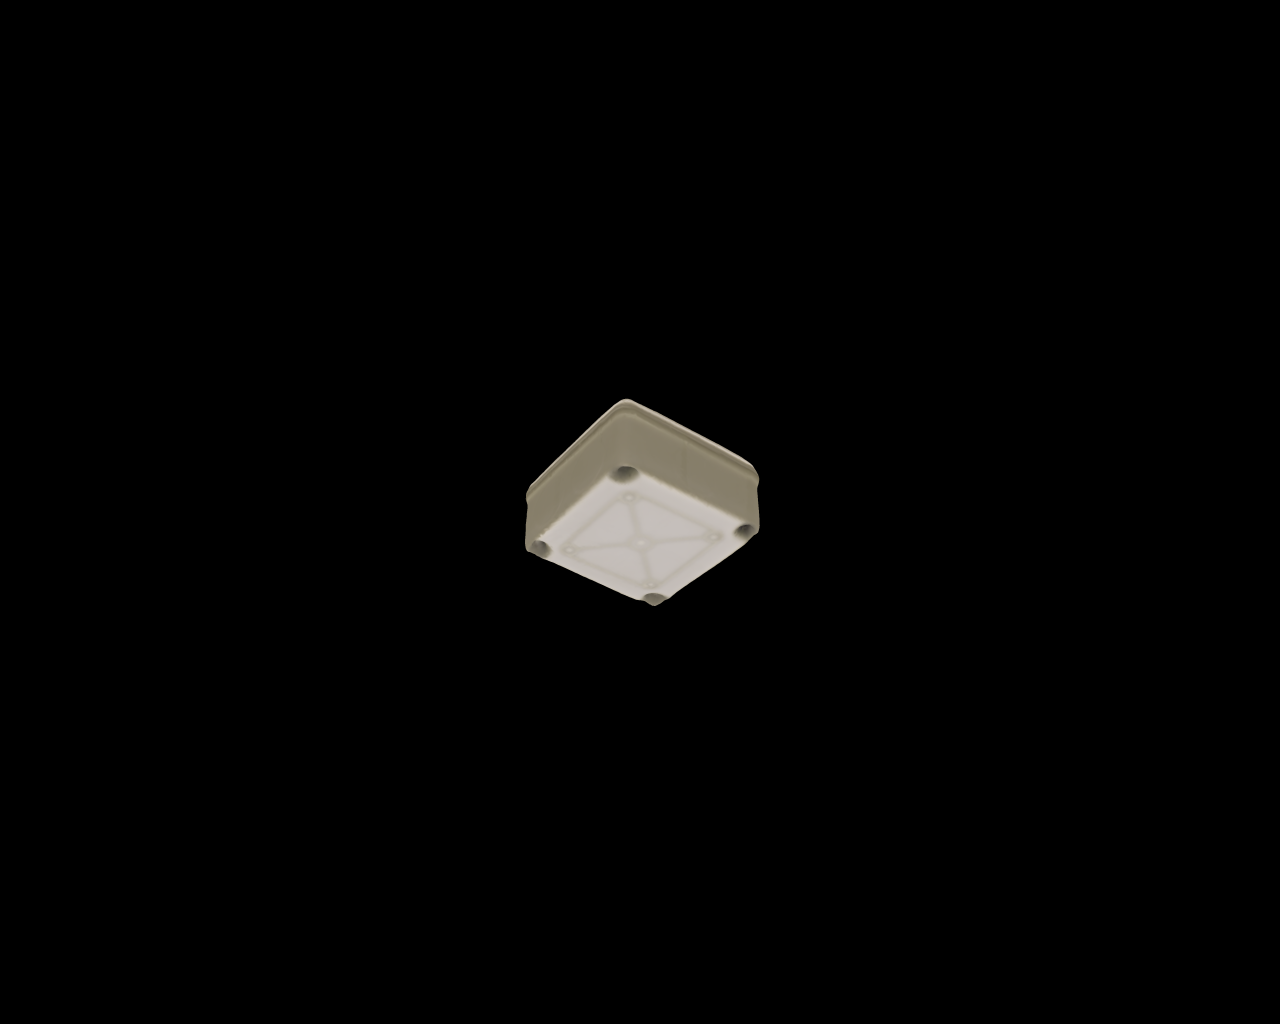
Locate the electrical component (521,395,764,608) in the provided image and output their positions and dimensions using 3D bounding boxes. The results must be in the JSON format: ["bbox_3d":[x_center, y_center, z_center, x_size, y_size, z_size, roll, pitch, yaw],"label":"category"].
[{"bbox_3d":[0.001,-0.003,0.650,0.109,0.056,0.108,25,-45,-28],"label":"electrical component"}]
